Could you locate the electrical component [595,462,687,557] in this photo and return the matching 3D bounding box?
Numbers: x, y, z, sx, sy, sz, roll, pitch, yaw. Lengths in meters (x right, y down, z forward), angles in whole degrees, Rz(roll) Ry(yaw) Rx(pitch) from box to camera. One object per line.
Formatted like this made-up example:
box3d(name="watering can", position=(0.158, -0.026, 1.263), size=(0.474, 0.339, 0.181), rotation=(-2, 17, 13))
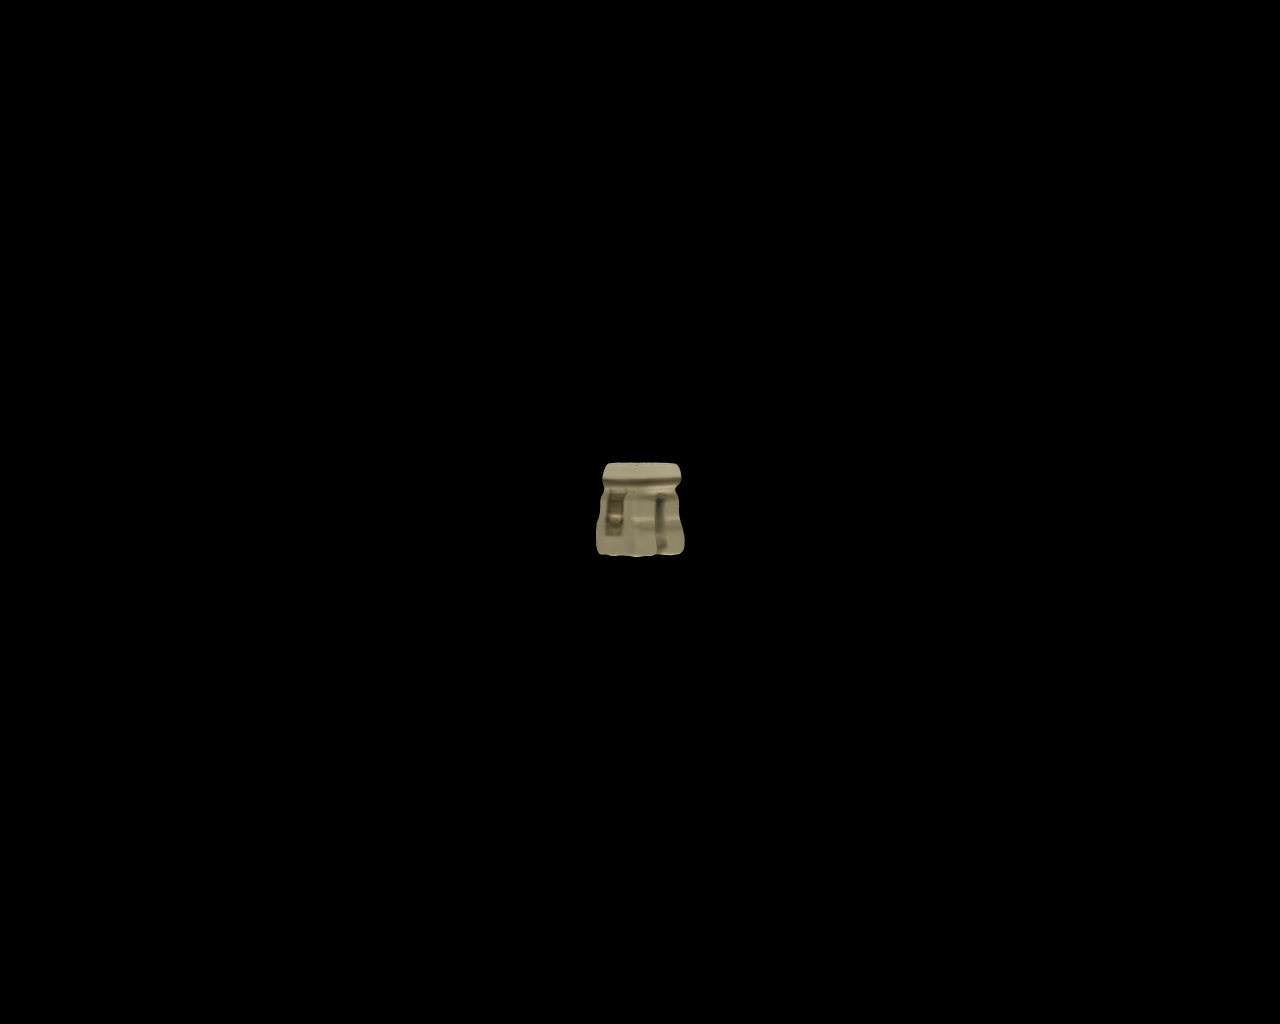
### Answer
box3d(name="electrical component", position=(0.001, -0.003, 0.650), size=(0.048, 0.055, 0.066), rotation=(2, 3, 43))
